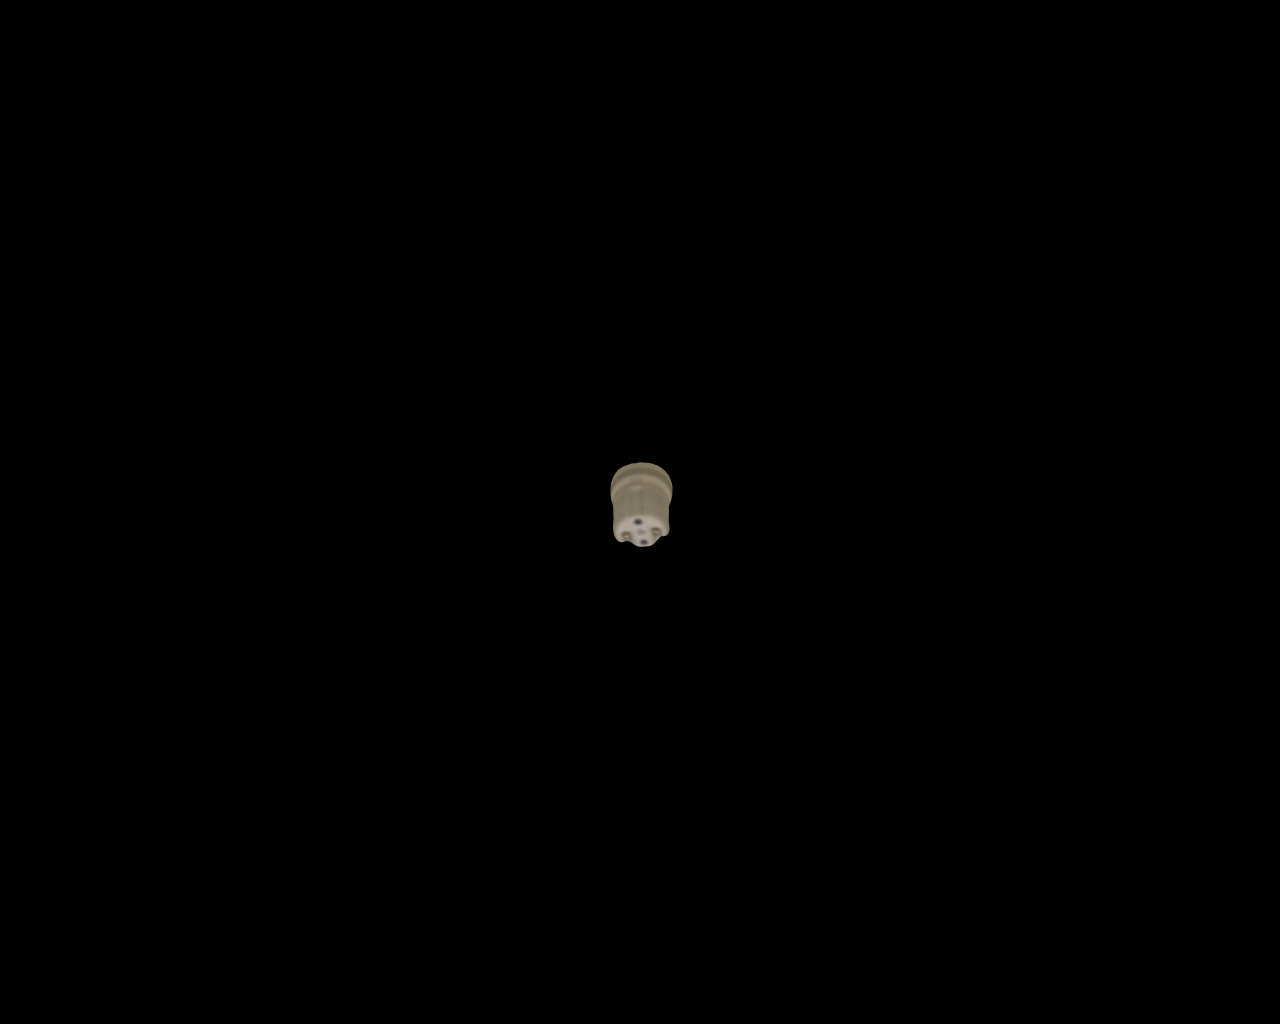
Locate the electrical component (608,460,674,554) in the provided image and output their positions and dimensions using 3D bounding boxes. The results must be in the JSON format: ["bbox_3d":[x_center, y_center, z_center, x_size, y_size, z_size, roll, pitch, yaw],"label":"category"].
[{"bbox_3d":[0.001,-0.003,0.650,0.040,0.040,0.046,0,41,0],"label":"electrical component"}]
